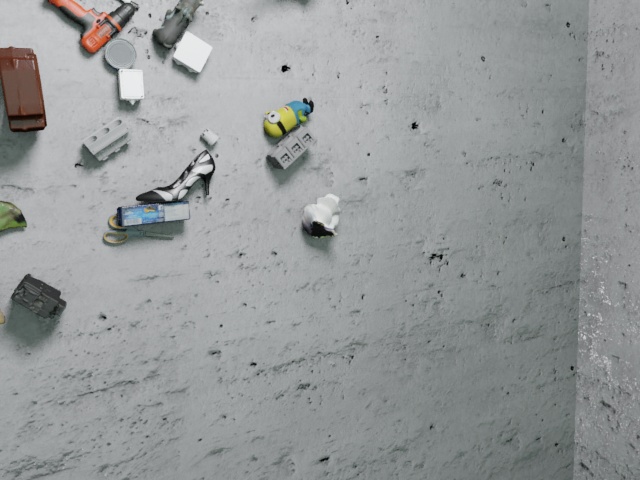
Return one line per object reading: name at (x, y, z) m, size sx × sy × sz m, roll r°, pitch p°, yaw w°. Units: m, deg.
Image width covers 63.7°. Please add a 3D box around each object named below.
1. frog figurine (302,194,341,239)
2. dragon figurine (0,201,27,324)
frog figurine at (0.005, -0.090, 1.791) m, size 0.137 × 0.120 × 0.163 m, roll 19°, pitch 52°, yaw -19°
dragon figurine at (-0.888, -0.001, 1.343) m, size 0.246 × 0.122 × 0.404 m, roll -45°, pitch 115°, yaw -23°
